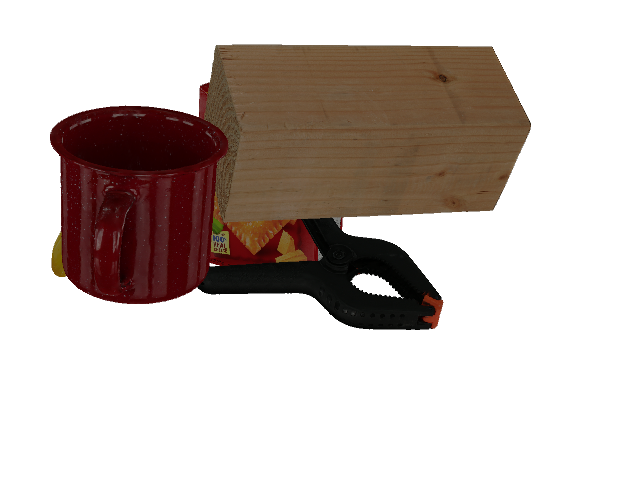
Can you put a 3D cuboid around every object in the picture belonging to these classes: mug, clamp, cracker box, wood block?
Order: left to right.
[{"bbox_3d":[-0.099,-0.013,0.568,0.093,0.081,0.117,6,27,-1],"label":"mug"},{"bbox_3d":[-0.058,-0.066,1.218,0.164,0.214,0.072,14,24,26],"label":"cracker box"},{"bbox_3d":[0.005,0.028,0.939,0.210,0.036,0.164,30,53,20],"label":"clamp"},{"bbox_3d":[0.029,-0.078,0.756,0.205,0.091,0.090,-3,-40,-17],"label":"wood block"}]

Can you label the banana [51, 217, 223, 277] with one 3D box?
[{"bbox_3d":[-0.188,-0.013,0.993,0.198,0.069,0.037,-14,17,28],"label":"banana"}]
